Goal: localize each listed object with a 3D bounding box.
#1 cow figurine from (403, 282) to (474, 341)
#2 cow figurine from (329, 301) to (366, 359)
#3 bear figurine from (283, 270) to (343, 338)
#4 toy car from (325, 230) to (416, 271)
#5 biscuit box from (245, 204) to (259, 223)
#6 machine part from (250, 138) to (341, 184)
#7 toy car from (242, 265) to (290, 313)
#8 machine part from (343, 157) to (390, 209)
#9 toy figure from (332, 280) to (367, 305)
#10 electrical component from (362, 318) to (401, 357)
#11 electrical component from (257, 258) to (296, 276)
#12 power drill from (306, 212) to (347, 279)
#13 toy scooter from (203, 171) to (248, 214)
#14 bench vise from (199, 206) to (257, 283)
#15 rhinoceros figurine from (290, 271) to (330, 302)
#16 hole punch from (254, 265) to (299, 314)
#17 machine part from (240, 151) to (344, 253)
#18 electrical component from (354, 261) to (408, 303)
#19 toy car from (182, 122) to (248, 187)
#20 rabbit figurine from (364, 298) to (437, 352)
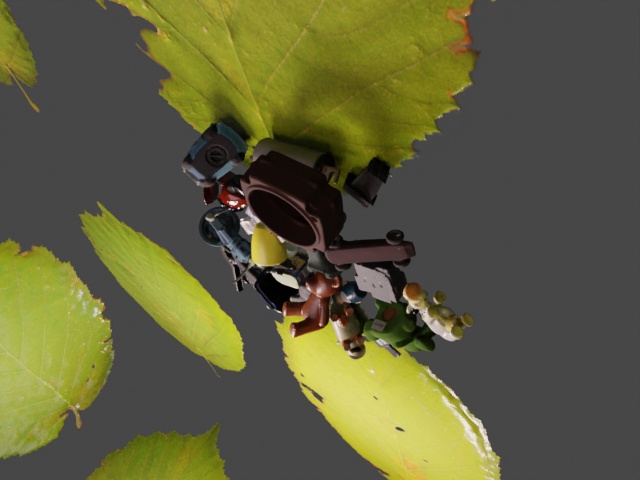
[{"bbox_3d":[0.255,0.162,1.222,0.167,0.068,0.098,39,157,7],"label":"cow figurine"},{"bbox_3d":[0.077,0.258,1.535,0.127,0.085,0.194,-122,8,-70],"label":"cow figurine"},{"bbox_3d":[-0.015,0.147,1.397,0.120,0.132,0.195,-115,28,-46],"label":"bear figurine"},{"bbox_3d":[0.108,0.021,1.179,0.202,0.053,0.089,-6,129,21],"label":"toy car"},{"bbox_3d":[-0.126,-0.106,1.313,0.059,0.063,0.202,41,152,0],"label":"biscuit box"},{"bbox_3d":[-0.057,-0.164,1.136,0.244,0.079,0.079,19,145,34],"label":"machine part"},{"bbox_3d":[-0.178,0.156,1.748,0.201,0.056,0.073,50,145,-9],"label":"toy car"},{"bbox_3d":[0.093,-0.112,1.066,0.084,0.039,0.139,47,153,0],"label":"machine part"},{"bbox_3d":[0.070,0.141,1.428,0.154,0.058,0.064,-27,71,61],"label":"toy figure"},{"bbox_3d":[0.181,0.262,1.466,0.119,0.048,0.075,41,152,1],"label":"electrical component"},{"bbox_3d":[-0.118,0.064,1.407,0.078,0.045,0.102,11,167,28],"label":"electrical component"},{"bbox_3d":[-0.003,-0.004,1.289,0.232,0.086,0.207,16,146,41],"label":"power drill"},{"bbox_3d":[-0.254,-0.128,1.401,0.184,0.075,0.135,34,128,15],"label":"toy scooter"},{"bbox_3d":[-0.267,-0.015,1.533,0.224,0.129,0.240,54,174,16],"label":"bench vise"},{"bbox_3d":[-0.024,0.159,1.558,0.112,0.073,0.190,18,144,17],"label":"rhinoceros figurine"},{"bbox_3d":[-0.133,0.138,1.616,0.142,0.116,0.092,54,157,-21],"label":"hole punch"},{"bbox_3d":[-0.056,-0.072,1.101,0.201,0.087,0.201,28,154,20],"label":"machine part"},{"bbox_3d":[0.142,0.088,1.263,0.115,0.058,0.134,18,143,40],"label":"electrical component"},{"bbox_3d":[-0.246,-0.205,1.273,0.109,0.103,0.161,42,108,-17],"label":"toy car"},{"bbox_3d":[0.220,0.217,1.324,0.159,0.121,0.170,0,149,42],"label":"rabbit figurine"}]
